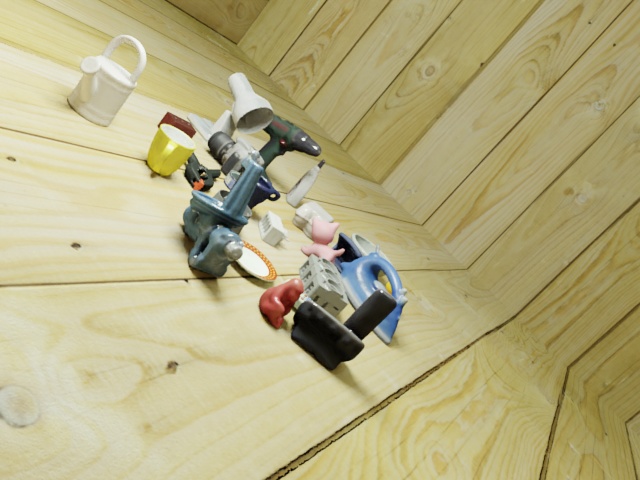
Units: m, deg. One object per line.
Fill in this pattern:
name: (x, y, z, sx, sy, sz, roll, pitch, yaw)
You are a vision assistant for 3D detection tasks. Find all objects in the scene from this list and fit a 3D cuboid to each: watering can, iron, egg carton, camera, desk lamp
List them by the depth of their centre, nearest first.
watering can: (-0.448, -0.349, 1.230, 0.101, 0.194, 0.172, 37, 16, -16)
iron: (0.158, 0.131, 1.475, 0.119, 0.141, 0.257, 26, 22, -44)
camera: (-0.240, -0.251, 1.627, 0.136, 0.100, 0.143, 45, 16, 11)
egg carton: (-0.020, -0.060, 1.698, 0.107, 0.069, 0.150, 42, 16, 3)
desk lamp: (-0.262, -0.379, 1.711, 0.203, 0.213, 0.118, 49, 17, 24)

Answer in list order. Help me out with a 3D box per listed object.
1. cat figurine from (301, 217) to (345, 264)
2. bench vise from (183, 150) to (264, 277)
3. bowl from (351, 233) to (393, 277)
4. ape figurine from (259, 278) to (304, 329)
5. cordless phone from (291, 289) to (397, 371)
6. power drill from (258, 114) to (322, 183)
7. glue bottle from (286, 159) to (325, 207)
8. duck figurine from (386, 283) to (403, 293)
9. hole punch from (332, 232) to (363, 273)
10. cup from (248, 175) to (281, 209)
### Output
cat figurine: (0.014, 0.005, 1.513, 0.127, 0.117, 0.067, 50, 18, 27)
bench vise: (-0.159, -0.050, 1.066, 0.207, 0.219, 0.122, 51, 18, 30)
bowl: (0.139, 0.060, 1.741, 0.168, 0.074, 0.167, 38, 16, -13)
ape figurine: (-0.066, 0.111, 1.091, 0.076, 0.092, 0.078, 50, 18, 28)
cordless phone: (0.046, 0.143, 1.100, 0.148, 0.185, 0.094, 39, 16, -7)
power drill: (-0.126, -0.266, 1.739, 0.229, 0.208, 0.076, 47, 17, 21)
glue bottle: (-0.041, -0.184, 1.788, 0.037, 0.173, 0.078, 35, 17, -21)
duck figurine: (0.192, 0.148, 1.612, 0.105, 0.086, 0.077, 18, 28, -55)
hole punch: (0.081, 0.041, 1.626, 0.108, 0.091, 0.101, 50, 18, 28)
cup: (-0.166, -0.111, 1.443, 0.118, 0.095, 0.091, 30, 19, -34)
